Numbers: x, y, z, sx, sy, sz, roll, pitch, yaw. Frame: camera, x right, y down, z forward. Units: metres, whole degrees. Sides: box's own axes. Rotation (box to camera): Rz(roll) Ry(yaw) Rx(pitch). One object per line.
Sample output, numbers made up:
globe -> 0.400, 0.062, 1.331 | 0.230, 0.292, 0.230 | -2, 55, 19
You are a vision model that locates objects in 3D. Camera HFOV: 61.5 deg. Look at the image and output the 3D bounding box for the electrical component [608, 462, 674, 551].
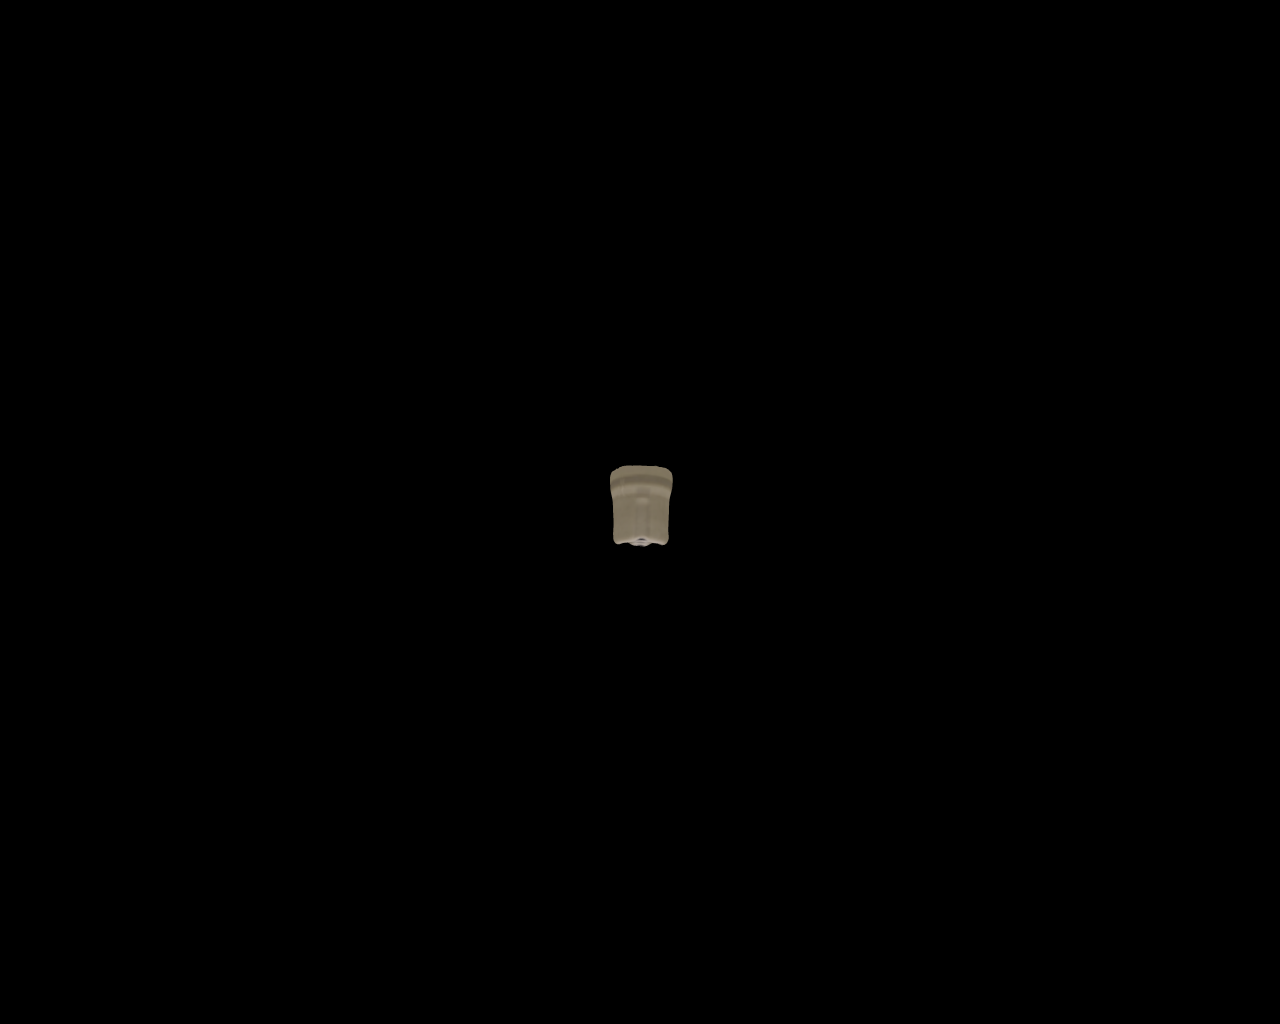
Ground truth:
electrical component -> 0.001, -0.003, 0.650 | 0.040, 0.046, 0.040 | 0, -15, 0
